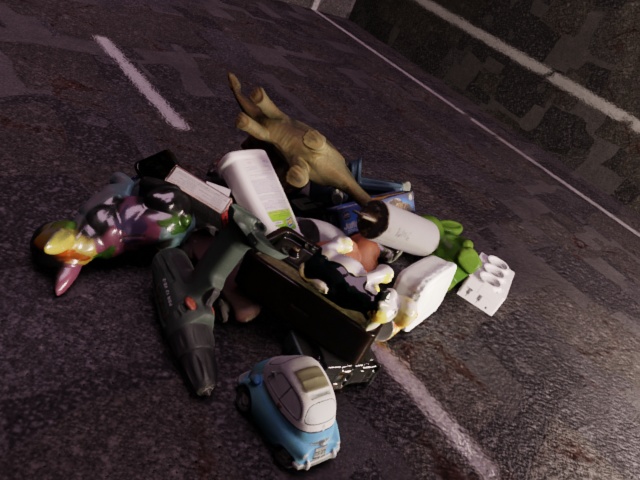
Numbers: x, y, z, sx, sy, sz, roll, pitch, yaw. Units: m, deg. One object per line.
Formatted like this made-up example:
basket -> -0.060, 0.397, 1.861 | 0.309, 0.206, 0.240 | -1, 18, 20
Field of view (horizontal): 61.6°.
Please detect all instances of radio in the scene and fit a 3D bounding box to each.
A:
radio -> -0.004, 0.078, 0.834 | 0.230, 0.073, 0.131 | 34, 32, 10

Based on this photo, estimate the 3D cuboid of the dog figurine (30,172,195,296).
dog figurine -> -0.312, -0.006, 0.804 | 0.192, 0.108, 0.219 | 11, 33, 11

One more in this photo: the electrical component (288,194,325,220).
electrical component -> -0.029, -0.061, 1.168 | 0.119, 0.047, 0.075 | -10, 46, -43

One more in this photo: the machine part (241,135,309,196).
machine part -> -0.099, -0.172, 1.212 | 0.179, 0.056, 0.179 | 45, 10, -10

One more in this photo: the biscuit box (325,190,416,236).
biscuit box -> 0.113, -0.061, 1.187 | 0.203, 0.059, 0.063 | -17, 16, -26

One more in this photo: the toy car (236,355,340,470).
toy car -> -0.033, 0.207, 0.701 | 0.109, 0.102, 0.162 | -3, 39, -39

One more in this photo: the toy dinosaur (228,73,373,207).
toy dinosaur -> -0.016, -0.166, 1.067 | 0.471, 0.105, 0.198 | 46, 14, 7

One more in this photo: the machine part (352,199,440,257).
machine part -> 0.150, -0.020, 1.012 | 0.243, 0.079, 0.079 | 18, 28, -45

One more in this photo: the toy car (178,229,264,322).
toy car -> -0.163, 0.056, 0.880 | 0.089, 0.053, 0.202 | -23, 53, -30

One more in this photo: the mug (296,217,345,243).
mug -> -0.002, -0.003, 1.078 | 0.107, 0.080, 0.110 | 10, 26, -46

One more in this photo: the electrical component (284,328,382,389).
electrical component -> 0.013, 0.171, 0.834 | 0.134, 0.058, 0.115 | 5, 34, -33

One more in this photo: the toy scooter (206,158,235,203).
toy scooter -> -0.174, -0.109, 1.109 | 0.184, 0.075, 0.135 | 46, 36, 21

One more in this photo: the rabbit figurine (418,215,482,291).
rabbit figurine -> 0.274, 0.005, 1.190 | 0.170, 0.121, 0.159 | 50, 32, 4

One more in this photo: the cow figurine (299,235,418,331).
cow figurine -> 0.054, 0.070, 0.753 | 0.167, 0.068, 0.098 | 37, 38, 23

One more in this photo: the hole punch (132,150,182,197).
hole punch -> -0.301, -0.087, 0.982 | 0.115, 0.092, 0.142 | 59, 27, -9

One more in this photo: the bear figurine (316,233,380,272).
bear figurine -> 0.062, 0.051, 1.002 | 0.196, 0.120, 0.132 | -4, 45, -49

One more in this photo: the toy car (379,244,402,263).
toy car -> 0.169, -0.002, 1.222 | 0.073, 0.056, 0.202 | 42, 34, 13

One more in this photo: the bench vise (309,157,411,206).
bench vise -> 0.098, -0.130, 1.280 | 0.241, 0.128, 0.224 | 6, 12, 1

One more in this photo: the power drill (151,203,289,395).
power drill -> -0.140, 0.066, 0.745 | 0.086, 0.207, 0.232 | 22, 23, -49
